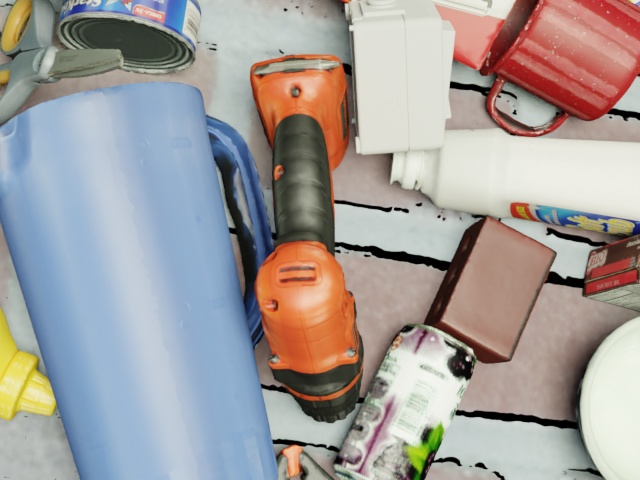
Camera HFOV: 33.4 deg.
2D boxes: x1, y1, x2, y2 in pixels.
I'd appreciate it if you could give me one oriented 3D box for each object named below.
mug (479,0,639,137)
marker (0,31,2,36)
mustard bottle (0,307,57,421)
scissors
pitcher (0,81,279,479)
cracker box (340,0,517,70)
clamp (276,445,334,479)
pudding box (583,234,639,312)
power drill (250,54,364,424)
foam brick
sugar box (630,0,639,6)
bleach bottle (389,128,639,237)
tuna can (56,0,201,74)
[{"bbox_3d":[0.157,-0.121,0.703,0.081,0.093,0.117,27,108,-8],"label":"mug"},{"bbox_3d":[-0.254,-0.153,0.657,0.121,0.020,0.020,26,77,-24],"label":"marker"},{"bbox_3d":[-0.242,0.059,0.621,0.191,0.058,0.096,23,78,-4],"label":"mustard bottle"},{"bbox_3d":[-0.151,-0.115,0.605,0.016,0.202,0.096,23,68,-35],"label":"scissors"},{"bbox_3d":[-0.096,0.038,0.620,0.149,0.145,0.243,-15,87,1],"label":"pitcher"},{"bbox_3d":[0.078,-0.241,0.674,0.164,0.072,0.214,27,105,-2],"label":"cracker box"},{"bbox_3d":[-0.013,0.213,0.641,0.120,0.039,0.171,-16,79,-16],"label":"clamp"},{"bbox_3d":[0.238,0.029,0.682,0.113,0.090,0.039,17,80,-6],"label":"pudding box"},{"bbox_3d":[-0.004,0.001,0.630,0.057,0.184,0.187,-5,62,2],"label":"power drill"},{"bbox_3d":[0.106,0.034,0.681,0.051,0.053,0.078,27,77,-4],"label":"foam brick"},{"bbox_3d":[0.259,-0.151,0.740,0.093,0.048,0.176,-26,81,-12],"label":"sugar box"},{"bbox_3d":[0.170,-0.035,0.689,0.251,0.102,0.068,6,84,1],"label":"bleach bottle"},{"bbox_3d":[-0.117,-0.134,0.659,0.086,0.086,0.034,9,78,-7],"label":"tuna can"}]
